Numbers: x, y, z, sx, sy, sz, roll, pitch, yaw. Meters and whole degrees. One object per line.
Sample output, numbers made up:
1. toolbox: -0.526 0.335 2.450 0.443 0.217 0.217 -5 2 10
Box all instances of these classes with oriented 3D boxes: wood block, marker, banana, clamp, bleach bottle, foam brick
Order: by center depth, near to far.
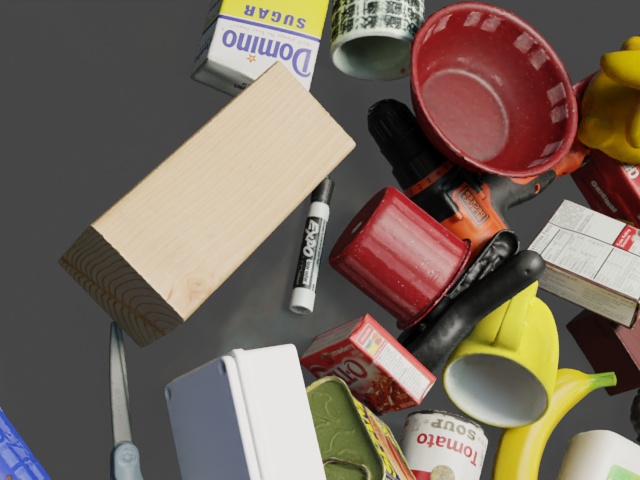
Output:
1. wood block: -0.080 -0.028 0.788 0.091 0.090 0.205 47 57 -7
2. clamp: 0.109 0.056 0.855 0.039 0.172 0.120 48 15 -1
3. bleach bottle: 0.213 0.285 0.858 0.102 0.068 0.250 34 62 -13
4. marker: -0.006 0.001 0.861 0.020 0.020 0.121 21 64 -22
5. banana: 0.178 0.178 0.877 0.197 0.070 0.037 -59 143 -26
6. foam brick: 0.273 0.092 0.965 0.051 0.053 0.078 -31 89 -34

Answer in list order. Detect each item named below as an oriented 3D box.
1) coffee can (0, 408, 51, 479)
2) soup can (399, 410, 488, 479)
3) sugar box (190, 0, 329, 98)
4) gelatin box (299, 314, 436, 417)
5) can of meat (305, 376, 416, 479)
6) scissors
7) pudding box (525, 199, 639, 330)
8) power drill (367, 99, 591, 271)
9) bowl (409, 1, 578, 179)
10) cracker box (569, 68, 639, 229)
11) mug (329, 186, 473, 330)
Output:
1. coffee can: -0.203 0.175 0.638 0.102 0.103 0.140 -36 92 -34
2. soup can: 0.086 0.190 0.816 0.068 0.069 0.102 29 60 -18
3. sugar box: -0.042 -0.199 0.897 0.093 0.048 0.176 21 63 -22
4. gelatin box: 0.033 0.098 0.806 0.073 0.089 0.030 44 59 -9
5. can of meat: 0.026 0.160 0.764 0.083 0.057 0.102 47 12 -48
6. scissors: -0.119 0.163 0.742 0.096 0.016 0.201 18 65 -24
7. pudding box: 0.246 0.019 0.950 0.114 0.039 0.089 24 49 25
8. power drill: 0.146 -0.079 0.955 0.187 0.057 0.184 -39 97 -31
9. bowl: 0.134 -0.116 0.895 0.161 0.055 0.162 9 66 -22
10. cracker box: 0.333 -0.108 1.061 0.213 0.072 0.164 -31 88 -33
11. mug: 0.064 0.006 0.865 0.081 0.093 0.117 38 27 -7
